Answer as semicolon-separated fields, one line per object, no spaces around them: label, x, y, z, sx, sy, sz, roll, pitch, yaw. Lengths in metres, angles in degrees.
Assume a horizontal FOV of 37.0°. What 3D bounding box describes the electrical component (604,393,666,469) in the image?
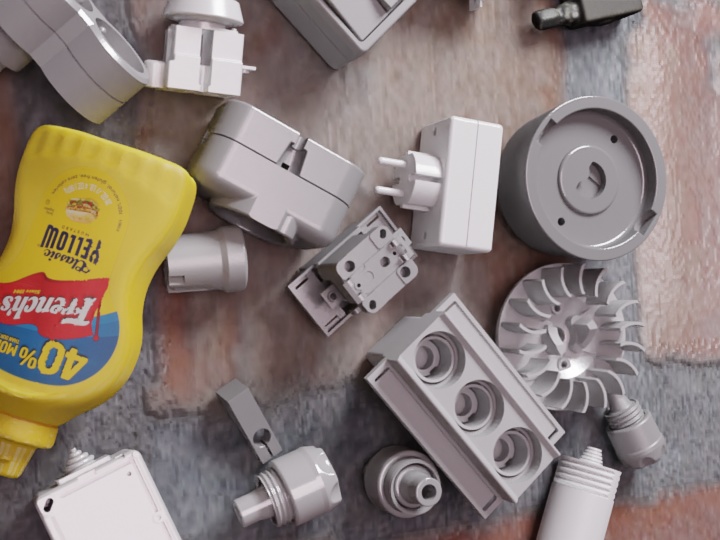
electrical component;0.188;0.107;0.755;0.035;0.035;0.061;-29;97;-19

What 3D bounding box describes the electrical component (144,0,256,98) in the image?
electrical component;-0.095;-0.134;0.644;0.066;0.048;0.055;3;95;-22

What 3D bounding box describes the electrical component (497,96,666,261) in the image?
electrical component;0.144;-0.059;0.727;0.108;0.060;0.108;1;89;-21

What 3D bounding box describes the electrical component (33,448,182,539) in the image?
electrical component;-0.144;0.145;0.613;0.062;0.061;0.096;-26;90;-20

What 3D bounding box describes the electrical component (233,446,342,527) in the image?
electrical component;-0.046;0.136;0.658;0.062;0.043;0.043;-21;96;-19

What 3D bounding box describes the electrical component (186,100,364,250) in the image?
electrical component;-0.054;-0.053;0.653;0.095;0.054;0.059;28;79;-18

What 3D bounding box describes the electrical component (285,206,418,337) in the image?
electrical component;0.000;0.000;0.668;0.081;0.064;0.042;-42;102;-17

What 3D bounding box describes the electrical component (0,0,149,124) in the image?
electrical component;-0.191;-0.137;0.603;0.074;0.052;0.138;-38;102;9

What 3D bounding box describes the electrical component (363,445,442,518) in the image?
electrical component;0.030;0.135;0.677;0.043;0.062;0.043;1;89;-21

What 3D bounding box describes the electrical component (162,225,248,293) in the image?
electrical component;-0.094;-0.005;0.645;0.046;0.040;0.040;-6;91;-16

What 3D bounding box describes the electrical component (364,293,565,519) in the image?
electrical component;0.063;0.086;0.691;0.079;0.063;0.121;-43;104;-17

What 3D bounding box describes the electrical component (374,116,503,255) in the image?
electrical component;0.045;-0.056;0.695;0.076;0.047;0.083;7;86;-21

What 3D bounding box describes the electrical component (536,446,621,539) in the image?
electrical component;0.149;0.160;0.733;0.043;0.043;0.081;20;81;-20

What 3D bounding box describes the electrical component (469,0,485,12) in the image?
electrical component;0.068;-0.206;0.710;0.055;0.048;0.066;-1;89;-29

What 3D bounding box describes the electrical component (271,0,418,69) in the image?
electrical component;-0.017;-0.183;0.666;0.096;0.061;0.061;46;74;-14
